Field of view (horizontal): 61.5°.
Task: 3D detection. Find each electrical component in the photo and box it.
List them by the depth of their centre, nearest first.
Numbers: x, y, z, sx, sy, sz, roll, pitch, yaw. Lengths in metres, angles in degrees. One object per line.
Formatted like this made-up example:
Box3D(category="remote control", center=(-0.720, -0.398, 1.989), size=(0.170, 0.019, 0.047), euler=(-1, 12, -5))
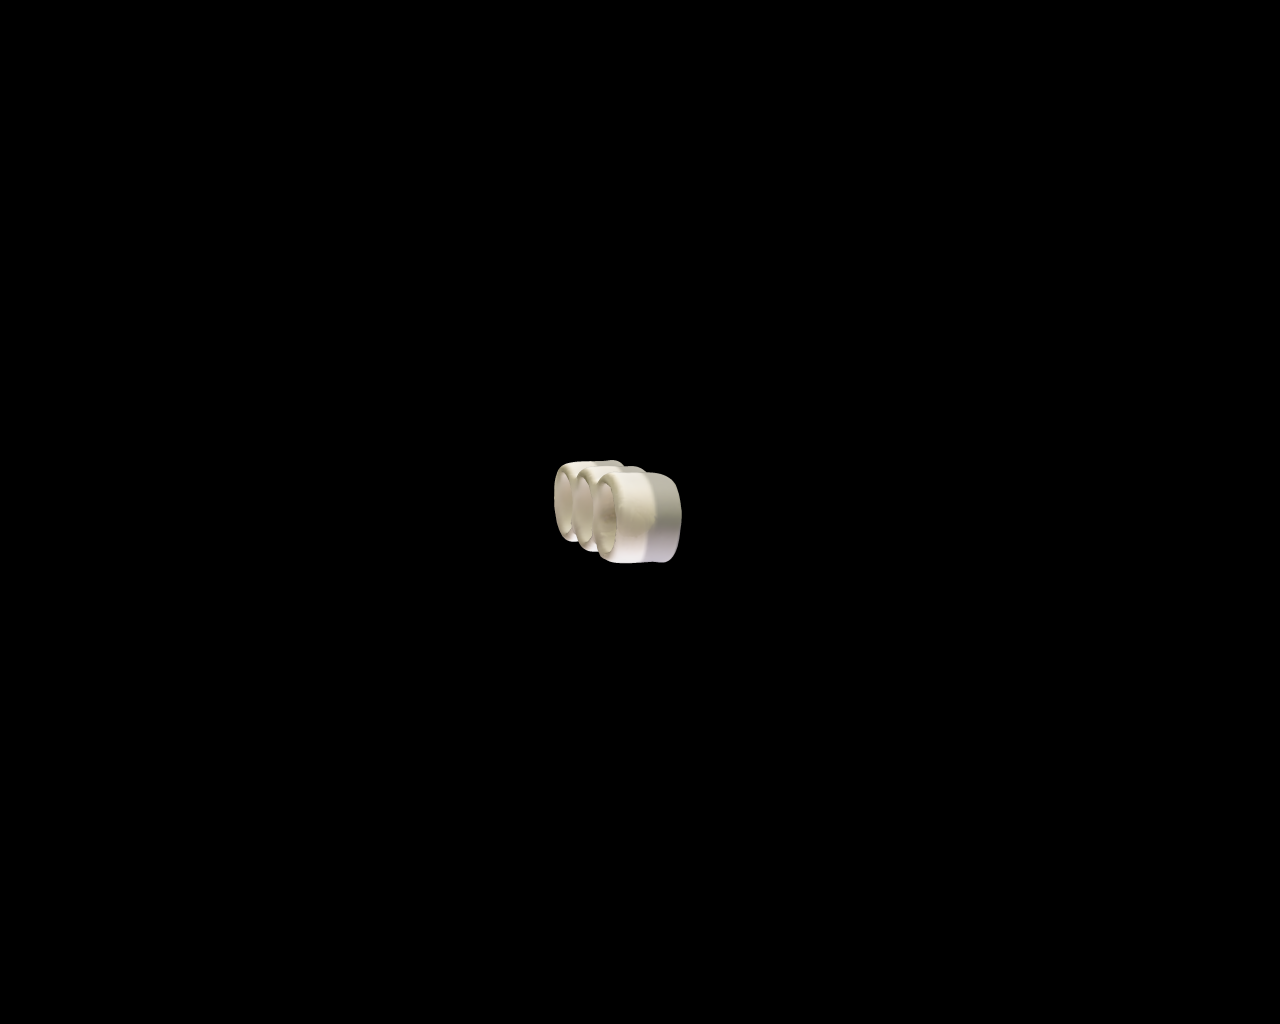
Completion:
Box3D(category="electrical component", center=(0.001, -0.003, 0.650), size=(0.074, 0.052, 0.138), euler=(-3, 8, -19))
